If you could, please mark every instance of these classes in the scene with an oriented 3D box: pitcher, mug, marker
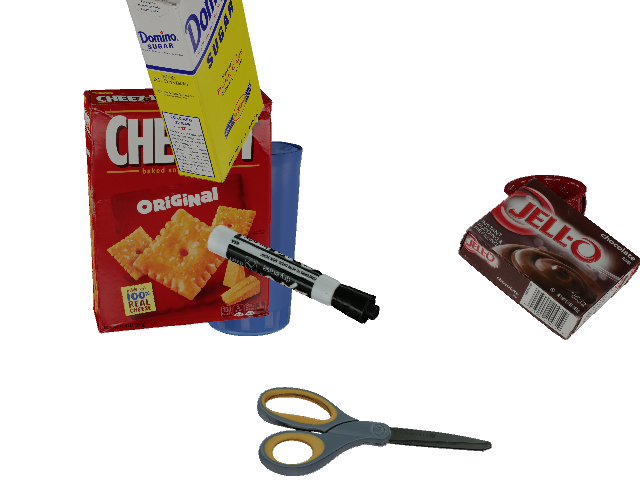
[{"bbox_3d":[-0.090,-0.004,1.353,0.145,0.243,0.148,10,16,35],"label":"pitcher"},{"bbox_3d":[0.270,-0.027,1.249,0.117,0.081,0.093,-22,28,-37],"label":"mug"},{"bbox_3d":[-0.017,0.021,0.671,0.121,0.020,0.020,24,9,21],"label":"marker"}]

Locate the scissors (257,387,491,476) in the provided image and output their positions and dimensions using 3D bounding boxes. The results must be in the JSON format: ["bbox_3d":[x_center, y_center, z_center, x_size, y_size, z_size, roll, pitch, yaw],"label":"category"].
[{"bbox_3d":[0.036,0.175,0.896,0.202,0.016,0.096,16,43,12],"label":"scissors"}]

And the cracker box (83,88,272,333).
[{"bbox_3d":[-0.129,-0.029,0.981,0.164,0.214,0.072,-4,20,-16],"label":"cracker box"}]

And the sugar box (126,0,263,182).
[{"bbox_3d":[-0.087,-0.136,0.788,0.048,0.093,0.176,12,-36,15],"label":"sugar box"}]

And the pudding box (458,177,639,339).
[{"bbox_3d":[0.180,0.013,0.842,0.089,0.113,0.039,-36,-22,-31],"label":"pudding box"}]
